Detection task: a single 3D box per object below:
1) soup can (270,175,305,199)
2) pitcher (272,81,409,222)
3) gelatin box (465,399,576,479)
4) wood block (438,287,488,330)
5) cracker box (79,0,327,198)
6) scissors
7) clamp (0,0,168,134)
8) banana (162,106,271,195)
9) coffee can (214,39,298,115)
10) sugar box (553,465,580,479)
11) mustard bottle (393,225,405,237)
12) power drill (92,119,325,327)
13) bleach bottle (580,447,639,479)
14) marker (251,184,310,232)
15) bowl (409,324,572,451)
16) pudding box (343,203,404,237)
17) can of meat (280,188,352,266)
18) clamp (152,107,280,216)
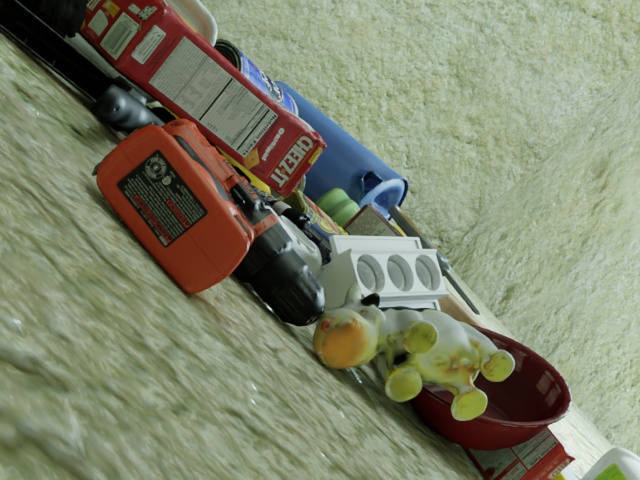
[{"bbox_3d":[-0.062,-0.082,1.194,0.068,0.068,0.102,41,8,-32],"label":"soup can"},{"bbox_3d":[-0.008,-0.098,1.453,0.243,0.149,0.144,44,25,21],"label":"pitcher"},{"bbox_3d":[0.178,0.190,0.968,0.030,0.073,0.089,43,6,-33],"label":"gelatin box"},{"bbox_3d":[0.119,0.105,1.063,0.206,0.090,0.090,45,6,4],"label":"wood block"},{"bbox_3d":[-0.113,-0.145,0.969,0.213,0.072,0.164,37,4,-38],"label":"cracker box"},{"bbox_3d":[0.135,0.032,1.147,0.096,0.016,0.202,38,12,-47],"label":"scissors"},{"bbox_3d":[-0.169,-0.116,0.851,0.165,0.036,0.209,41,1,23],"label":"clamp"},{"bbox_3d":[-0.106,-0.090,1.121,0.198,0.037,0.069,45,30,20],"label":"banana"},{"bbox_3d":[-0.105,-0.174,1.344,0.103,0.103,0.140,50,8,35],"label":"coffee can"},{"bbox_3d":[0.248,0.260,1.109,0.093,0.048,0.176,44,3,-13],"label":"sugar box"},{"bbox_3d":[0.105,0.038,1.383,0.191,0.058,0.096,55,-6,-24],"label":"mustard bottle"},{"bbox_3d":[-0.070,-0.008,0.727,0.184,0.057,0.187,49,5,3],"label":"power drill"},{"bbox_3d":[0.329,0.305,1.071,0.068,0.102,0.251,39,7,-11],"label":"bleach bottle"},{"bbox_3d":[-0.053,-0.036,1.025,0.121,0.020,0.020,30,-5,39],"label":"marker"},{"bbox_3d":[0.136,0.136,0.941,0.162,0.055,0.162,12,24,-6],"label":"bowl"},{"bbox_3d":[0.060,0.030,1.165,0.113,0.090,0.039,46,8,4],"label":"pudding box"},{"bbox_3d":[-0.007,0.001,1.068,0.084,0.057,0.102,41,8,-18],"label":"can of meat"},{"bbox_3d":[-0.085,-0.053,0.993,0.171,0.039,0.120,47,11,12],"label":"clamp"}]
